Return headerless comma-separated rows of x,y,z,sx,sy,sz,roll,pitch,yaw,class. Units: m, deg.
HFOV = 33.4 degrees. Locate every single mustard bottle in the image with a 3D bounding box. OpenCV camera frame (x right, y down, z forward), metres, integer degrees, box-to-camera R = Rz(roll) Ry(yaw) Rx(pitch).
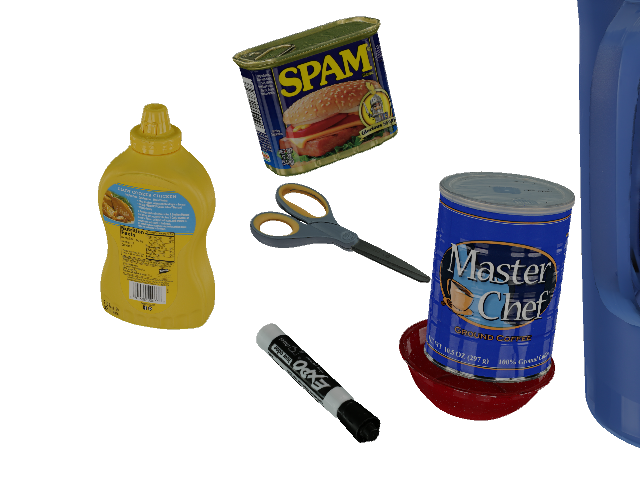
-0.136,-0.021,0.886,0.096,0.192,0.058,9,29,10,mustard bottle

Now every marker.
-0.002,0.091,0.686,0.020,0.020,0.121,0,26,-39,marker

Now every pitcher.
0.185,-0.015,0.528,0.149,0.243,0.145,-4,20,-4,pitcher

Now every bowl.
0.159,0.140,1.114,0.162,0.055,0.162,4,25,-2,bowl

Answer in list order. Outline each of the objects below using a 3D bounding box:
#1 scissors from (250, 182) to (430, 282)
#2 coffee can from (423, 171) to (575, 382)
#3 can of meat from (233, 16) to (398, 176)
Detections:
0.008,0.005,1.057,0.096,0.016,0.202,-29,48,-23,scissors
0.138,0.026,0.834,0.103,0.140,0.103,3,17,-1,coffee can
-0.001,-0.101,0.746,0.102,0.084,0.057,-21,22,-17,can of meat
